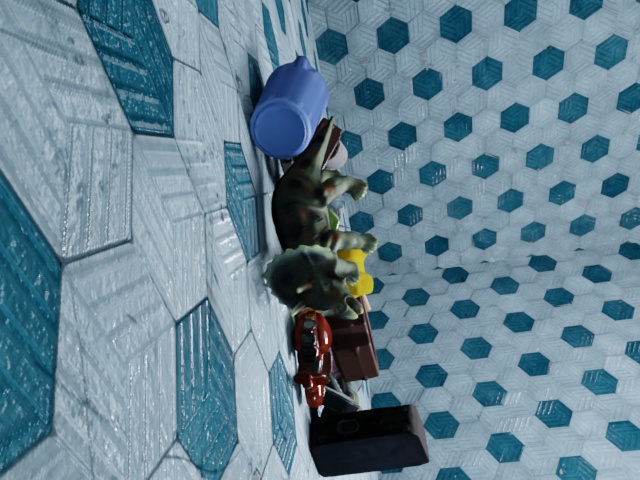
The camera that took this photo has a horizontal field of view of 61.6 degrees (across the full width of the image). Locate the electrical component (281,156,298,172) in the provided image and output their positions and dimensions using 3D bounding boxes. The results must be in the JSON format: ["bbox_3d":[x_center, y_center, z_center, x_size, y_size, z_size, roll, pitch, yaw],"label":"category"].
[{"bbox_3d":[-0.062,-0.175,1.226,0.102,0.045,0.078,75,11,-48],"label":"electrical component"}]

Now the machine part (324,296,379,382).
[{"bbox_3d":[0.065,0.190,1.178,0.200,0.087,0.201,72,6,-45],"label":"machine part"}]

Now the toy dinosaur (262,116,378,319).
[{"bbox_3d":[-0.017,-0.039,0.917,0.131,0.192,0.405,-43,-126,50],"label":"toy dinosaur"}]

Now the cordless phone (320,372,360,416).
[{"bbox_3d":[0.013,0.307,1.192,0.146,0.089,0.184,64,1,-69],"label":"cordless phone"}]

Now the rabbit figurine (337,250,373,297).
[{"bbox_3d":[-0.007,0.058,1.036,0.162,0.173,0.122,-24,-113,50],"label":"rabbit figurine"}]

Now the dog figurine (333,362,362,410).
[{"bbox_3d":[0.067,0.382,1.417,0.191,0.109,0.219,72,16,-70],"label":"dog figurine"}]

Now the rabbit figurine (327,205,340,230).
[{"bbox_3d":[-0.002,-0.004,1.161,0.170,0.121,0.159,51,2,-28],"label":"rabbit figurine"}]

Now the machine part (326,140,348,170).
[{"bbox_3d":[0.023,-0.222,1.340,0.243,0.079,0.079,0,82,-81],"label":"machine part"}]

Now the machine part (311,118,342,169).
[{"bbox_3d":[-0.018,-0.160,1.096,0.179,0.056,0.179,-58,-172,12],"label":"machine part"}]

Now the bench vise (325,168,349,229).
[{"bbox_3d":[0.010,-0.112,1.485,0.223,0.129,0.240,49,37,-83],"label":"bench vise"}]

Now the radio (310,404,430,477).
[{"bbox_3d":[0.097,0.406,1.088,0.073,0.230,0.130,-91,166,-51],"label":"radio"}]

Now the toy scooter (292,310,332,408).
[{"bbox_3d":[-0.017,0.221,1.005,0.135,0.075,0.184,56,31,-77],"label":"toy scooter"}]
